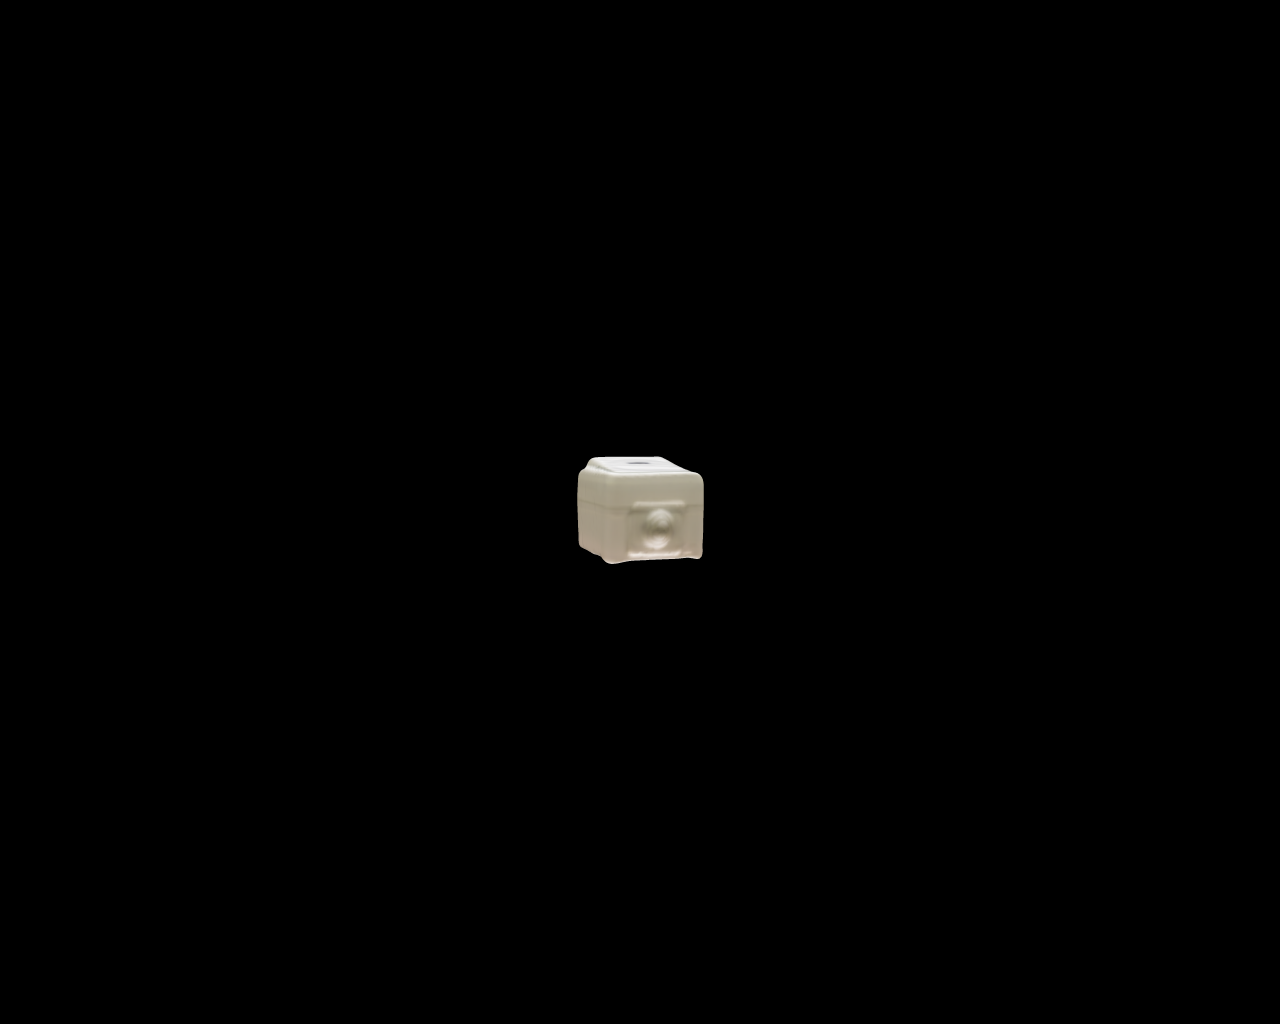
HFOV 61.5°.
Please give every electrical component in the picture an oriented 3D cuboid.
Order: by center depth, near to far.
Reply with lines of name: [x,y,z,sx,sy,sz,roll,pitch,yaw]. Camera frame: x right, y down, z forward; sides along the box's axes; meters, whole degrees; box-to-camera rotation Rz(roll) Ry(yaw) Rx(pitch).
electrical component: [0.001,-0.003,0.650,0.062,0.061,0.096,-1,5,-15]
